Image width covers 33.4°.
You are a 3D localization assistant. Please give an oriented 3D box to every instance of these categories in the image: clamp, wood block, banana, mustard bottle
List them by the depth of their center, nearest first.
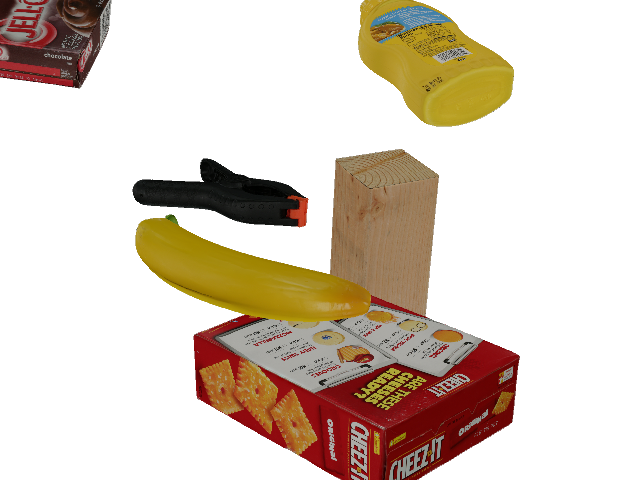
[{"bbox_3d":[-0.061,0.016,0.694,0.198,0.037,0.069,22,37,37],"label":"banana"},{"bbox_3d":[0.090,-0.179,1.001,0.096,0.058,0.192,-21,44,-18],"label":"mustard bottle"},{"bbox_3d":[-0.094,-0.043,1.034,0.172,0.039,0.120,16,30,38],"label":"clamp"},{"bbox_3d":[0.069,0.010,1.235,0.090,0.206,0.090,-10,29,-23],"label":"wood block"}]

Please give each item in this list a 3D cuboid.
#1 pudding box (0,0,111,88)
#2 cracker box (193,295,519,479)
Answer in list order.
[{"bbox_3d":[-0.226,-0.170,0.871,0.090,0.039,0.113,8,35,-1],"label":"pudding box"},{"bbox_3d":[0.026,0.113,0.868,0.163,0.072,0.214,-20,29,-41],"label":"cracker box"}]
